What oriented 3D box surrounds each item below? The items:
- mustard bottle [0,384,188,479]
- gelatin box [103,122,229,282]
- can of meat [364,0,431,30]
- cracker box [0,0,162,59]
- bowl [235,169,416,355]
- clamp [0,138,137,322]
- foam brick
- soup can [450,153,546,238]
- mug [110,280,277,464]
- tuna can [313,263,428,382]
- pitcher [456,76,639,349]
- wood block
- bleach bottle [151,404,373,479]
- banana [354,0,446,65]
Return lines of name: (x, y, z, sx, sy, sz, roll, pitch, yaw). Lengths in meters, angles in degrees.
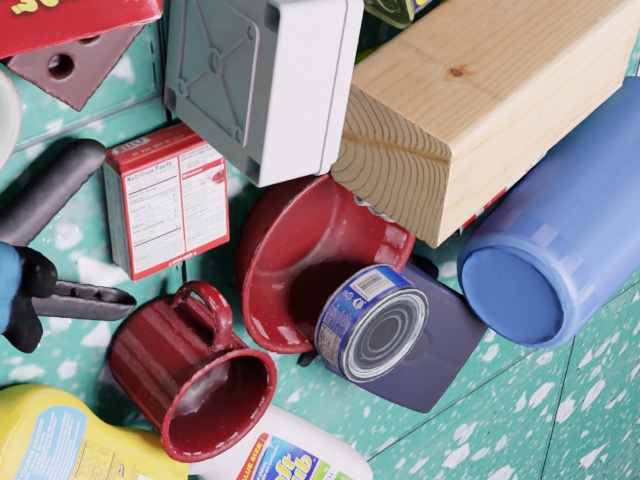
mustard bottle: (-0.174, 0.146, 0.682, 0.191, 0.058, 0.096, 35, 67, -40)
gelatin box: (-0.095, -0.026, 0.664, 0.073, 0.030, 0.089, -25, 137, -28)
can of meat: (0.057, -0.196, 0.656, 0.084, 0.058, 0.102, -44, 145, -14)
cracker box: (-0.181, -0.128, 0.359, 0.214, 0.072, 0.164, -12, 143, 13)
bowl: (-0.005, 0.001, 0.761, 0.161, 0.055, 0.162, -28, 138, -28)
clamp: (-0.181, 0.026, 0.605, 0.171, 0.039, 0.120, -29, 123, -19)
foam brick: (-0.128, -0.114, 0.534, 0.078, 0.051, 0.053, -53, 143, 3)
soup can: (0.120, -0.060, 0.831, 0.102, 0.069, 0.068, -42, 143, -13)
mug: (-0.087, 0.080, 0.720, 0.093, 0.082, 0.117, -15, 131, -39)
tuna can: (0.039, 0.062, 0.782, 0.086, 0.034, 0.086, -27, 138, -28)
pitcher: (0.212, -0.018, 0.877, 0.242, 0.145, 0.149, -41, 141, -35)
wood block: (0.110, -0.102, 0.686, 0.205, 0.091, 0.090, -38, 151, -29)
bleach bottle: (-0.054, 0.182, 0.863, 0.102, 0.068, 0.250, -51, 142, 1)
banana: (0.092, -0.161, 0.738, 0.197, 0.037, 0.069, -43, 146, -11)
